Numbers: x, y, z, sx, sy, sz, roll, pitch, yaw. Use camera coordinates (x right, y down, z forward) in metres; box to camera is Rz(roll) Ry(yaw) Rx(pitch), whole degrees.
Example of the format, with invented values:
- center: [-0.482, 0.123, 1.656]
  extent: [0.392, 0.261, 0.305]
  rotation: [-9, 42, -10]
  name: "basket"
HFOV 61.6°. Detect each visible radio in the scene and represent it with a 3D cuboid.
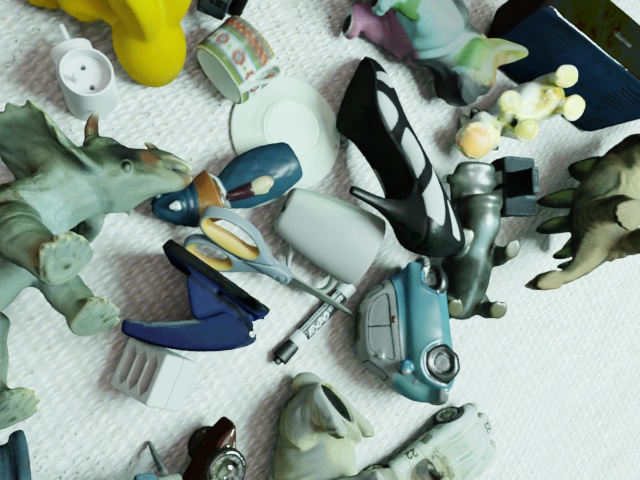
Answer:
- center: [0.336, -0.237, 0.701]
  extent: [0.229, 0.131, 0.073]
  rotation: [29, 75, -17]
  name: "radio"

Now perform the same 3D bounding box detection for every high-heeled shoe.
- center: [0.097, -0.099, 0.594]
  extent: [0.145, 0.086, 0.249]
  rotation: [21, 55, -22]
  name: "high-heeled shoe"

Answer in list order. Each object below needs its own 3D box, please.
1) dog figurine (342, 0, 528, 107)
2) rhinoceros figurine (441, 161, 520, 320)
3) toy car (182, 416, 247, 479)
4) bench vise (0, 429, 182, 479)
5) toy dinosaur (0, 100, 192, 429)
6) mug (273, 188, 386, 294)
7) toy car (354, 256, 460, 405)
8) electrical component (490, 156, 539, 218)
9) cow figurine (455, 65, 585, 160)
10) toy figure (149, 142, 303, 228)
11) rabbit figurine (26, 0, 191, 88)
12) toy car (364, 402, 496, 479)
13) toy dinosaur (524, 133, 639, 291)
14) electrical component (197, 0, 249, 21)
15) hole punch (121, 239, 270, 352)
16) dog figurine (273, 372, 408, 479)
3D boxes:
- center: [0.144, -0.267, 0.642]
  extent: [0.219, 0.108, 0.191]
  rotation: [15, 77, -25]
  name: "dog figurine"
- center: [0.177, 0.004, 0.630]
  extent: [0.073, 0.112, 0.190]
  rotation: [3, 98, -4]
  name: "rhinoceros figurine"
- center: [-0.125, 0.265, 0.497]
  extent: [0.053, 0.089, 0.202]
  rotation: [33, 73, -17]
  name: "toy car"
- center: [-0.231, 0.237, 0.423]
  extent: [0.240, 0.129, 0.223]
  rotation: [0, 115, -34]
  name: "bench vise"
- center: [-0.285, 0.041, 0.433]
  extent: [0.405, 0.131, 0.192]
  rotation: [-43, 59, -7]
  name: "toy dinosaur"
- center: [-0.001, -0.002, 0.581]
  extent: [0.107, 0.081, 0.109]
  rotation: [31, 104, -11]
  name: "mug"
- center: [0.089, 0.101, 0.592]
  extent: [0.103, 0.109, 0.161]
  rotation: [-3, 78, -5]
  name: "toy car"
- center: [0.233, -0.065, 0.652]
  extent: [0.048, 0.119, 0.074]
  rotation: [1, 83, -22]
  name: "electrical component"
- center: [0.239, -0.157, 0.686]
  extent: [0.167, 0.098, 0.068]
  rotation: [-26, 101, -3]
  name: "cow figurine"
- center: [-0.093, -0.051, 0.545]
  extent: [0.154, 0.064, 0.057]
  rotation: [-26, 92, -12]
  name: "toy figure"
- center: [-0.176, -0.227, 0.496]
  extent: [0.122, 0.163, 0.173]
  rotation: [-43, 120, -32]
  name: "rabbit figurine"
- center: [0.124, 0.264, 0.615]
  extent: [0.202, 0.056, 0.073]
  rotation: [-29, 97, -21]
  name: "toy car"
- center: [0.395, -0.078, 0.676]
  extent: [0.471, 0.198, 0.105]
  rotation: [-37, 99, -21]
  name: "toy dinosaur"
- center: [-0.086, -0.295, 0.543]
  extent: [0.058, 0.115, 0.134]
  rotation: [18, 77, -18]
  name: "electrical component"
- center: [-0.113, 0.070, 0.498]
  extent: [0.116, 0.142, 0.092]
  rotation: [32, 73, -3]
  name: "hole punch"
- center: [-0.029, 0.253, 0.544]
  extent: [0.190, 0.172, 0.121]
  rotation: [-41, 140, 5]
  name: "dog figurine"
